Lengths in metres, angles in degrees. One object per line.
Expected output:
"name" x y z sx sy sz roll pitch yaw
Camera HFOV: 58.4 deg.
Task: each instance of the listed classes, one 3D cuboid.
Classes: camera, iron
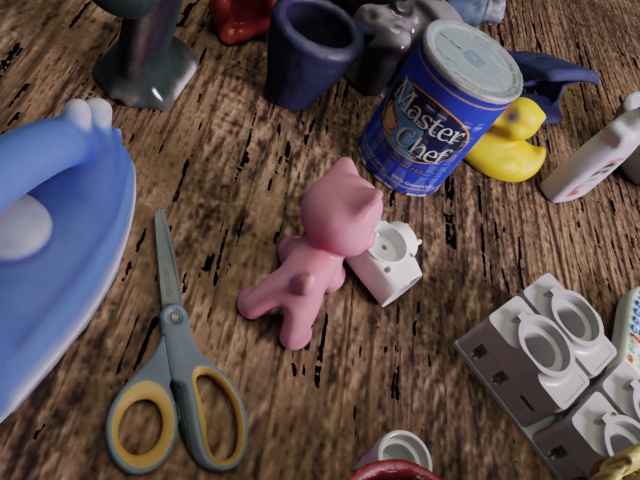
"camera" 0.117 -0.205 0.648 0.143 0.100 0.136 -16 65 -35
"iron" -0.177 -0.012 0.328 0.118 0.141 0.258 31 48 -3

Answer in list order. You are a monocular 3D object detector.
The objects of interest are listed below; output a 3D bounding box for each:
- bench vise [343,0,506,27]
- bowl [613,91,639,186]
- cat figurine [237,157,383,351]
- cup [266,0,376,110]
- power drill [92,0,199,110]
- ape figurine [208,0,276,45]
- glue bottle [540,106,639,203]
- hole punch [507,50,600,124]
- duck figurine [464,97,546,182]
"bench vise" 0.141 -0.348 0.685 0.208 0.219 0.121 11 52 -20
"bowl" 0.455 -0.118 0.777 0.168 0.074 0.167 14 52 -18
"cat figurine" 0.004 0.002 0.427 0.067 0.117 0.128 32 48 -2
"cup" -0.006 -0.179 0.569 0.118 0.095 0.091 -16 65 -35
"power drill" -0.121 -0.220 0.463 0.076 0.208 0.229 24 49 -9
"ape figurine" -0.072 -0.258 0.595 0.078 0.092 0.076 11 52 -20
"glue bottle" 0.326 -0.107 0.636 0.078 0.173 0.037 -18 66 -35
"hole punch" 0.288 -0.215 0.750 0.109 0.091 0.101 -8 61 -31
"duck figurine" 0.217 -0.120 0.647 0.105 0.086 0.077 23 49 -10
